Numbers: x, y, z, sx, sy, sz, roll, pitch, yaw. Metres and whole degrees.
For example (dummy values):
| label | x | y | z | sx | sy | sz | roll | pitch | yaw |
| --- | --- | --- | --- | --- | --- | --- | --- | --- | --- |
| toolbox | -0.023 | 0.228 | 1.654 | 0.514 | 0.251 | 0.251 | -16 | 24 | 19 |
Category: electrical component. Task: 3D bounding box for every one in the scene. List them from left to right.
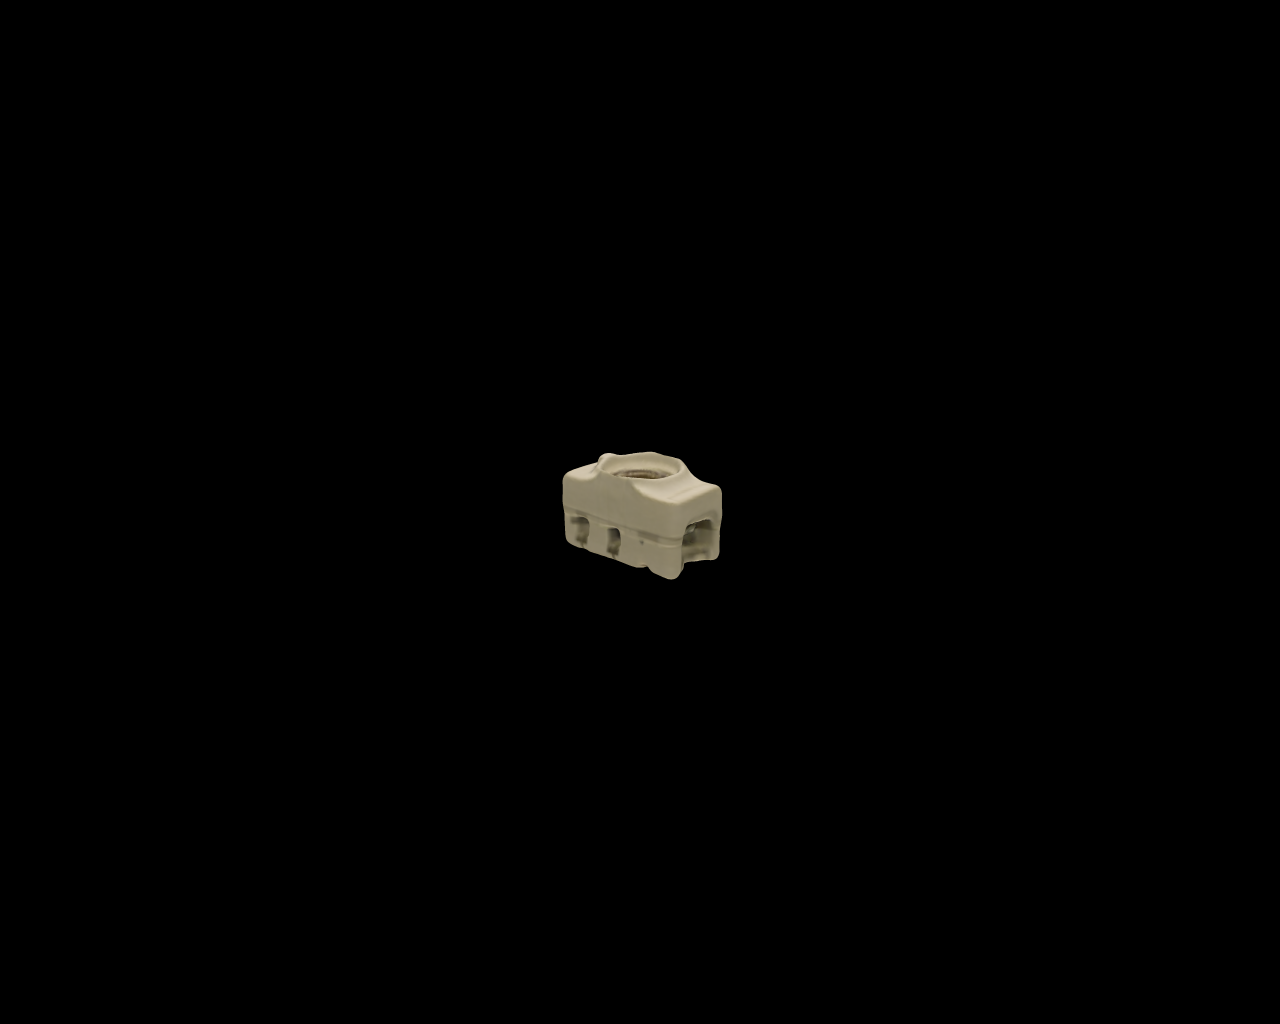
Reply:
| label | x | y | z | sx | sy | sz | roll | pitch | yaw |
| --- | --- | --- | --- | --- | --- | --- | --- | --- | --- |
| electrical component | 0.001 | -0.003 | 0.650 | 0.089 | 0.055 | 0.050 | 17 | 27 | 38 |
